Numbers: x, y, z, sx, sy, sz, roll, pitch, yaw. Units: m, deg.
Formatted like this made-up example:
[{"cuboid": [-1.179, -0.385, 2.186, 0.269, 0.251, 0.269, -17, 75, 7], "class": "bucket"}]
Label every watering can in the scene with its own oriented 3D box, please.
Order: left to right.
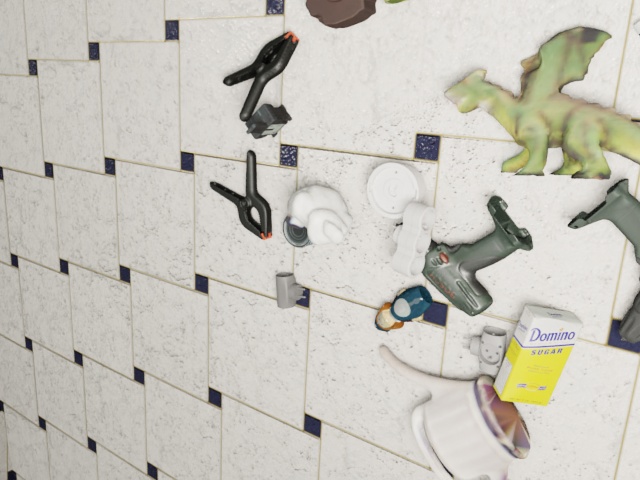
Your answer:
[{"cuboid": [0.260, 0.332, 1.005, 0.221, 0.104, 0.352, -40, 68, 32], "class": "watering can"}]

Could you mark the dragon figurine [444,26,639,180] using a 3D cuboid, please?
[{"cuboid": [0.397, -0.214, 0.806, 0.410, 0.122, 0.242, 5, 95, 32], "class": "dragon figurine"}]

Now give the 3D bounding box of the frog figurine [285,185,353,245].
[{"cuboid": [0.003, -0.053, 1.055, 0.137, 0.160, 0.123, 31, 87, -12], "class": "frog figurine"}]
